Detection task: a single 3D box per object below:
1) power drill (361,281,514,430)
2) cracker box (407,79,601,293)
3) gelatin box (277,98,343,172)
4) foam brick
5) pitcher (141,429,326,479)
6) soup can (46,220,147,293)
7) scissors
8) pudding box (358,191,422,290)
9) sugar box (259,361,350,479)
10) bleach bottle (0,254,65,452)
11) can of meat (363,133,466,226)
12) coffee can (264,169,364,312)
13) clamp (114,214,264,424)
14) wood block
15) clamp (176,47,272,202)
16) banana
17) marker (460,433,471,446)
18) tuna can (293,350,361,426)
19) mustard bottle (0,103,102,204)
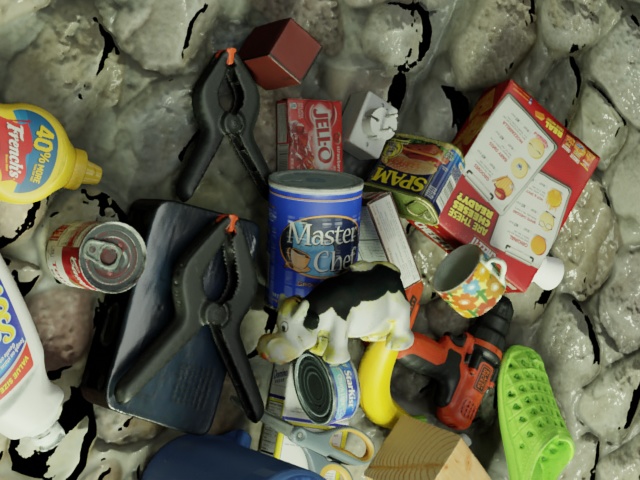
[{"bbox_3d":[0.150,0.114,1.301,0.187,0.057,0.184,36,66,-26],"label":"power drill"},{"bbox_3d":[0.229,-0.065,1.329,0.164,0.072,0.213,38,73,-16],"label":"cracker box"},{"bbox_3d":[-0.011,-0.115,1.211,0.073,0.030,0.089,-1,92,-32],"label":"gelatin box"},{"bbox_3d":[-0.046,-0.201,1.160,0.053,0.078,0.051,38,71,-29],"label":"foam brick"},{"bbox_3d":[-0.083,0.275,1.048,0.144,0.243,0.149,-4,88,-29],"label":"pitcher"},{"bbox_3d":[-0.220,0.015,1.039,0.068,0.102,0.068,-1,92,-33],"label":"soup can"},{"bbox_3d":[-0.023,0.233,1.163,0.201,0.016,0.096,17,80,-34],"label":"scissors"},{"bbox_3d":[0.062,0.002,1.224,0.039,0.090,0.113,-30,106,-28],"label":"pudding box"},{"bbox_3d":[-0.019,0.228,1.206,0.093,0.048,0.176,15,79,-32],"label":"sugar box"},{"bbox_3d":[-0.310,0.089,1.010,0.102,0.068,0.251,-37,112,-26],"label":"bleach bottle"},{"bbox_3d":[0.109,-0.073,1.246,0.084,0.102,0.057,-59,144,-20],"label":"can of meat"},{"bbox_3d":[-0.008,0.001,1.156,0.102,0.103,0.140,-7,108,-32],"label":"coffee can"},{"bbox_3d":[-0.104,0.080,1.065,0.164,0.036,0.210,23,78,-33],"label":"clamp"},{"bbox_3d":[0.150,0.310,1.258,0.090,0.091,0.206,-53,130,-21],"label":"wood block"},{"bbox_3d":[-0.108,-0.118,1.145,0.120,0.039,0.171,-13,96,-39],"label":"clamp"},{"bbox_3d":[0.074,0.167,1.230,0.069,0.037,0.198,-31,139,-11],"label":"banana"},{"bbox_3d":[0.141,0.283,1.322,0.121,0.020,0.020,-36,109,-26],"label":"marker"},{"bbox_3d":[0.006,0.154,1.144,0.033,0.086,0.086,-11,97,-31],"label":"tuna can"},{"bbox_3d":[-0.299,-0.086,1.014,0.191,0.058,0.096,16,82,-32],"label":"mustard bottle"}]
